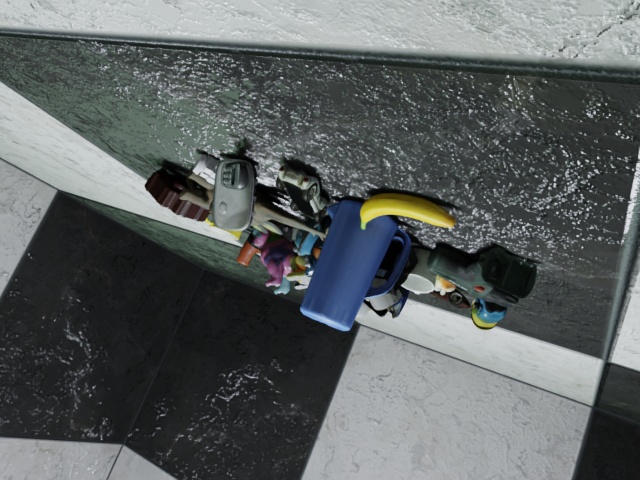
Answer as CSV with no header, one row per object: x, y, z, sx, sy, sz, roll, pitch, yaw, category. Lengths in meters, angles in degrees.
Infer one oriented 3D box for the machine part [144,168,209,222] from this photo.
-0.365,-0.117,1.404,0.179,0.056,0.179,34,-169,-8,machine part

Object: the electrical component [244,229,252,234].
-0.171,-0.025,1.615,0.119,0.047,0.075,24,167,-6,electrical component

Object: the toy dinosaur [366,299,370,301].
0.071,0.080,1.502,0.192,0.131,0.405,29,173,-24,toy dinosaur

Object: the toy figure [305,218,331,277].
0.014,0.017,1.210,0.064,0.154,0.058,34,166,-39,toy figure

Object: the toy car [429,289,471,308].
0.302,0.127,1.413,0.202,0.053,0.089,21,174,25,toy car

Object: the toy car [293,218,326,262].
-0.003,-0.004,1.317,0.161,0.109,0.103,20,-163,-49,toy car

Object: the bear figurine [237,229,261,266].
-0.148,0.045,1.712,0.196,0.132,0.120,29,-165,-13,bear figurine

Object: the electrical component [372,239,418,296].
0.142,0.046,1.158,0.115,0.134,0.058,16,145,37,electrical component

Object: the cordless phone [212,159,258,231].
-0.161,-0.087,1.058,0.089,0.146,0.184,5,-175,-15,cordless phone

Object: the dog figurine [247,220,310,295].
-0.092,0.020,1.405,0.192,0.219,0.108,-17,158,13,dog figurine

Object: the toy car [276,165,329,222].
-0.031,-0.091,1.063,0.074,0.056,0.201,25,168,18,toy car

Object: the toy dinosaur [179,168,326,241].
-0.177,-0.082,1.270,0.472,0.105,0.198,24,180,43,toy dinosaur

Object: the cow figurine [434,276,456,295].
0.257,0.091,1.300,0.168,0.068,0.098,19,174,31,cow figurine

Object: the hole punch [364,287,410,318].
0.192,0.151,1.529,0.092,0.115,0.142,20,-162,-51,hole punch

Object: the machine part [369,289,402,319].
0.124,0.077,1.272,0.243,0.079,0.079,60,158,-10,machine part

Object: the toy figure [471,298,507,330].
0.412,0.171,1.319,0.082,0.089,0.180,25,171,12,toy figure

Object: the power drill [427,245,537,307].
0.343,0.074,1.076,0.232,0.086,0.207,27,175,-6,power drill

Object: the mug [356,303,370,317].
0.091,0.193,1.575,0.107,0.109,0.081,30,-176,-31,mug
